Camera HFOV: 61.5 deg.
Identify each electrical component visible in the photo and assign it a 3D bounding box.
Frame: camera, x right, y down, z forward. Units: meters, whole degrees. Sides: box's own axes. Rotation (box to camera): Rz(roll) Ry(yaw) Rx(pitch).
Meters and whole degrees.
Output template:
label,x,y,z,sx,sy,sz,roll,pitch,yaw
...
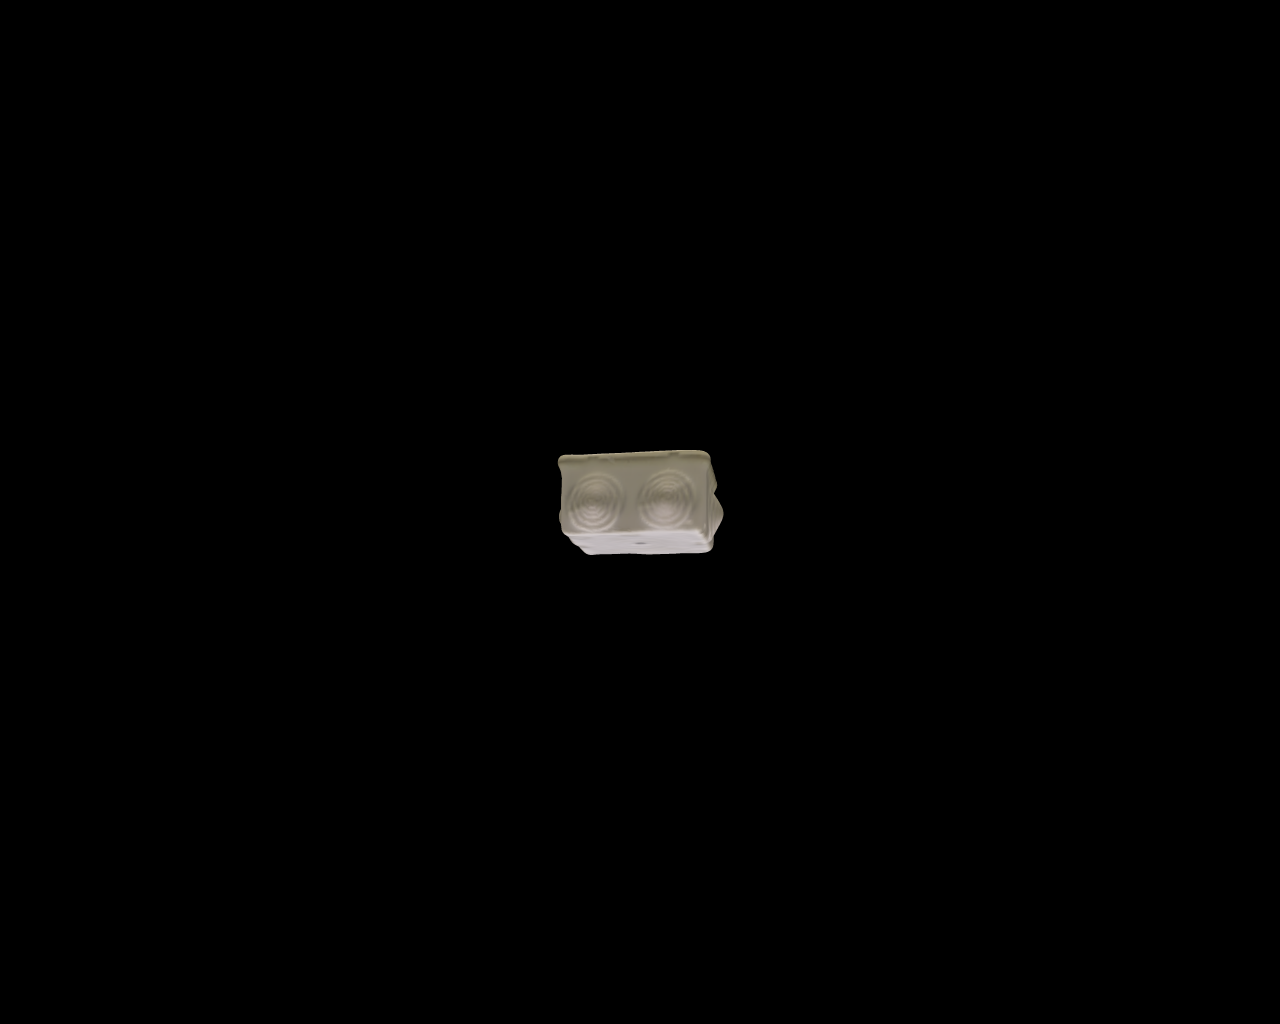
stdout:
label,x,y,z,sx,sy,sz,roll,pitch,yaw
electrical component,0.001,-0.003,0.650,0.100,0.048,0.099,-1,-11,7
